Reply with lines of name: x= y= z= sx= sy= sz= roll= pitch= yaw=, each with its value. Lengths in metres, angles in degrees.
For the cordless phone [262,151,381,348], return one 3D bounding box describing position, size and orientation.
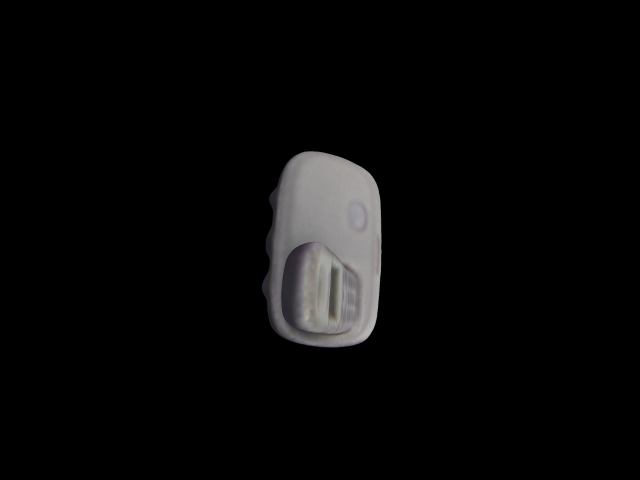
cordless phone: x=0.004 y=0.001 z=0.400 sx=0.094 sy=0.185 sz=0.147 roll=0 pitch=81 yaw=0
